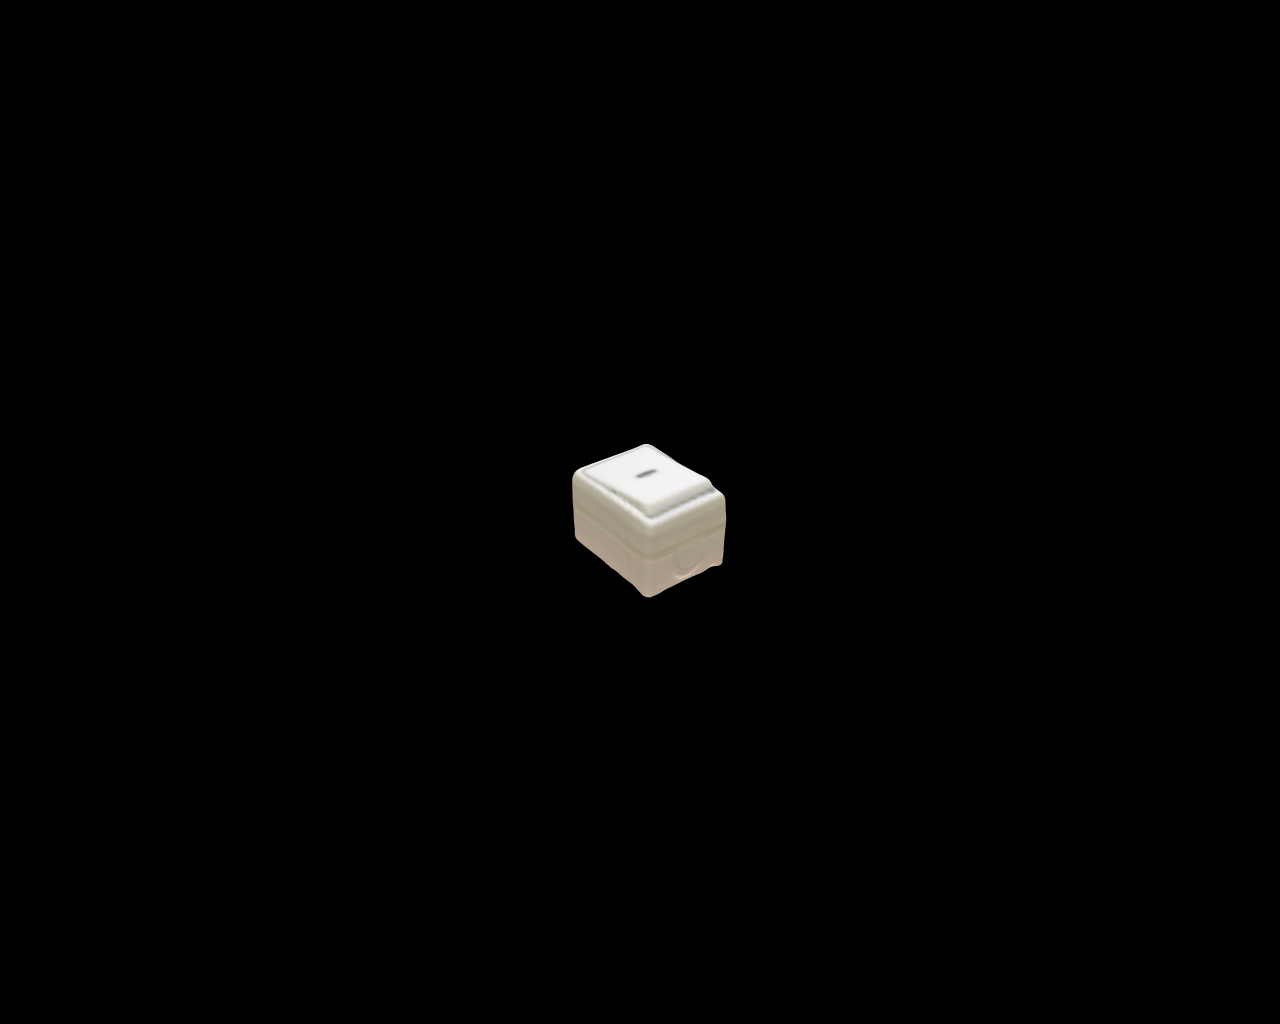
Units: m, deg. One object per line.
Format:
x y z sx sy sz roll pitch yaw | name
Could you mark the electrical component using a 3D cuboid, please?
0.001 -0.003 0.650 0.062 0.061 0.096 -22 40 -30 | electrical component
